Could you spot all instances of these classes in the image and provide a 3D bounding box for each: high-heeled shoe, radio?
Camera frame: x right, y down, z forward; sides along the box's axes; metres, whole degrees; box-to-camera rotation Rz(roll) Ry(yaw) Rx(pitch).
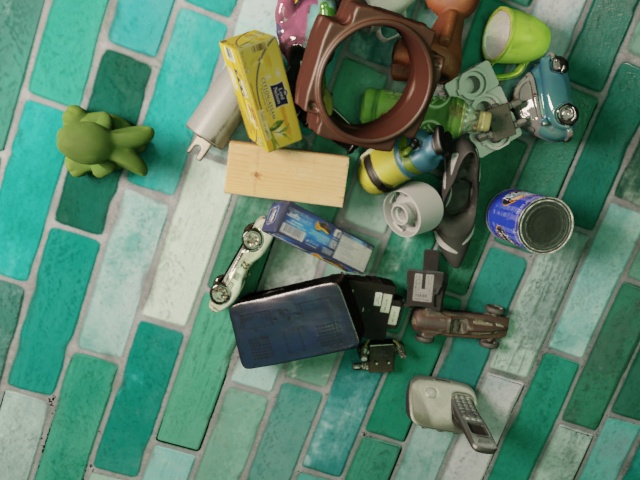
[{"bbox_3d":[0.259,-0.058,0.973,0.086,0.145,0.248,-9,100,-3],"label":"high-heeled shoe"},{"bbox_3d":[-0.045,0.148,0.986,0.230,0.073,0.131,-15,96,13],"label":"radio"}]

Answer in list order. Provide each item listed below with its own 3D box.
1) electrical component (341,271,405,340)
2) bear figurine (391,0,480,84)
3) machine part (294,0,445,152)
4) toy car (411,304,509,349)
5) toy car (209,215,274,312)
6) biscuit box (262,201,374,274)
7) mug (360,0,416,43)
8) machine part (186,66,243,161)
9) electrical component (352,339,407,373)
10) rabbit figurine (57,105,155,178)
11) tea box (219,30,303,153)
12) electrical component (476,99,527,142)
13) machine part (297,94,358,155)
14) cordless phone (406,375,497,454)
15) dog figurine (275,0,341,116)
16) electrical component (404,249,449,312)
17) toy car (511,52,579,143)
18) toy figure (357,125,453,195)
[{"bbox_3d":[0.093,0.128,1.036,0.134,0.058,0.114,12,101,-8],"label":"electrical component"},{"bbox_3d":[0.202,-0.375,0.923,0.132,0.120,0.195,10,91,7],"label":"bear figurine"},{"bbox_3d":[0.075,-0.248,0.828,0.201,0.087,0.201,9,118,-21],"label":"machine part"},{"bbox_3d":[0.281,0.167,1.066,0.202,0.053,0.089,8,96,-6],"label":"toy car"},{"bbox_3d":[-0.144,0.045,0.988,0.056,0.073,0.201,30,96,-10],"label":"toy car"},{"bbox_3d":[-0.002,-0.003,0.963,0.202,0.063,0.059,27,79,-28],"label":"biscuit box"},{"bbox_3d":[0.118,-0.406,0.928,0.107,0.081,0.109,-31,97,-9],"label":"mug"},{"bbox_3d":[-0.155,-0.246,0.931,0.079,0.079,0.243,34,96,-11],"label":"machine part"},{"bbox_3d":[0.119,0.227,1.063,0.102,0.045,0.078,4,99,-7],"label":"electrical component"},{"bbox_3d":[-0.359,-0.149,0.881,0.159,0.170,0.121,11,100,-7],"label":"rabbit figurine"},{"bbox_3d":[-0.093,-0.237,0.860,0.068,0.098,0.169,-26,126,-14],"label":"tea box"},{"bbox_3d":[0.316,-0.209,0.948,0.094,0.021,0.063,-22,101,-1],"label":"electrical component"},{"bbox_3d":[0.018,-0.214,0.971,0.139,0.039,0.084,42,89,-2],"label":"machine part"},{"bbox_3d":[0.247,0.344,1.028,0.147,0.184,0.088,12,104,-8],"label":"cordless phone"},{"bbox_3d":[-0.015,-0.324,0.912,0.109,0.191,0.219,8,125,11],"label":"dog figurine"},{"bbox_3d":[0.206,0.075,1.023,0.075,0.047,0.119,8,85,26],"label":"electrical component"},{"bbox_3d":[0.402,-0.249,0.976,0.103,0.109,0.161,-12,93,14],"label":"toy car"},{"bbox_3d":[0.142,-0.139,0.938,0.082,0.180,0.089,43,50,-31],"label":"toy figure"}]
